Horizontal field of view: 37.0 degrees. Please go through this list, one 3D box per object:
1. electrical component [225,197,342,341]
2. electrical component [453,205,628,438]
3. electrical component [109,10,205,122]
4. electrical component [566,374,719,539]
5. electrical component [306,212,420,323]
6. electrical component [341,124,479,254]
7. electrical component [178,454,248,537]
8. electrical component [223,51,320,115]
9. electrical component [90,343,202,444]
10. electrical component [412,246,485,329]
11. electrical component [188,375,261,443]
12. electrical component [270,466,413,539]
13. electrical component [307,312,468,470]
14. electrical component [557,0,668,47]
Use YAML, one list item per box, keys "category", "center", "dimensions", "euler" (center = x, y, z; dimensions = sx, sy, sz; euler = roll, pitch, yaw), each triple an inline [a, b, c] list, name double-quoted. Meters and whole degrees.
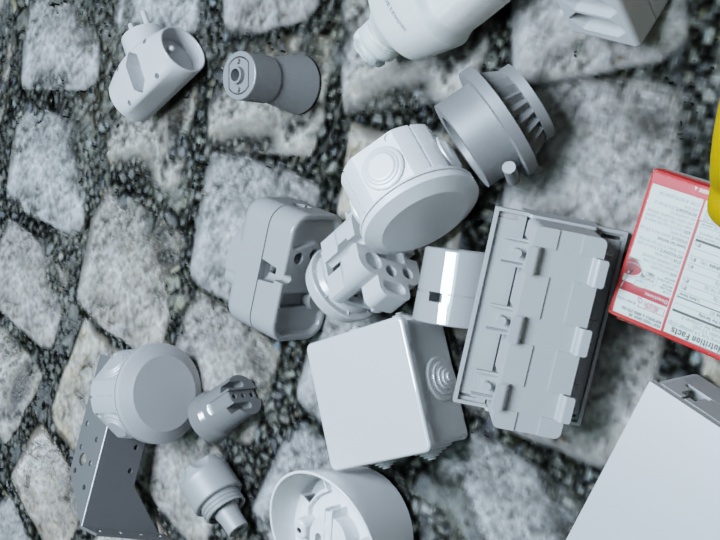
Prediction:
- category: "electrical component"
  center: [-0.058, -0.003, 0.784]
  dimensions: [0.059, 0.054, 0.095]
  euler: [23, 106, 38]
- category: "electrical component"
  center: [0.106, 0.031, 0.629]
  dimensions: [0.079, 0.063, 0.121]
  euler: [11, 101, -1]
- category: "electrical component"
  center: [-0.173, -0.176, 0.886]
  dimensions: [0.077, 0.043, 0.079]
  euler: [-33, 70, 37]
- category: "electrical component"
  center: [0.174, 0.143, 0.583]
  dimensions: [0.089, 0.062, 0.150]
  euler: [36, 114, 34]
- category: "electrical component"
  center: [0.000, 0.000, 0.731]
  dimensions: [0.057, 0.058, 0.078]
  euler: [-40, 48, 37]
- category: "electrical component"
  center: [0.031, -0.050, 0.690]
  dimensions: [0.080, 0.080, 0.051]
  euler: [-45, 58, 32]
- category: "electrical component"
  center: [-0.111, 0.179, 0.844]
  dimensions: [0.062, 0.043, 0.043]
  euler: [51, 122, 26]
- category: "electrical component"
  center: [-0.067, -0.138, 0.780]
  dimensions: [0.044, 0.065, 0.044]
  euler: [2, 92, 41]
- category: "electrical component"
  center: [-0.173, 0.100, 0.871]
  dimensions: [0.051, 0.080, 0.080]
  euler: [-7, 87, 44]
- category: "electrical component"
  center: [0.063, 0.011, 0.681]
  dimensions: [0.055, 0.055, 0.047]
  euler: [9, 93, 40]
- category: "electrical component"
  center: [-0.105, 0.107, 0.840]
  dimensions: [0.046, 0.040, 0.040]
  euler: [-35, 69, 29]
- category: "electrical component"
  center: [-0.014, 0.183, 0.745]
  dimensions: [0.099, 0.064, 0.099]
  euler: [1, 92, 41]
- category: "electrical component"
  center: [0.019, 0.082, 0.724]
  dimensions: [0.100, 0.048, 0.099]
  euler: [-20, 78, 40]
- category: "electrical component"
  center: [0.146, -0.178, 0.600]
  dimensions: [0.047, 0.066, 0.076]
  euler: [26, 79, 38]
